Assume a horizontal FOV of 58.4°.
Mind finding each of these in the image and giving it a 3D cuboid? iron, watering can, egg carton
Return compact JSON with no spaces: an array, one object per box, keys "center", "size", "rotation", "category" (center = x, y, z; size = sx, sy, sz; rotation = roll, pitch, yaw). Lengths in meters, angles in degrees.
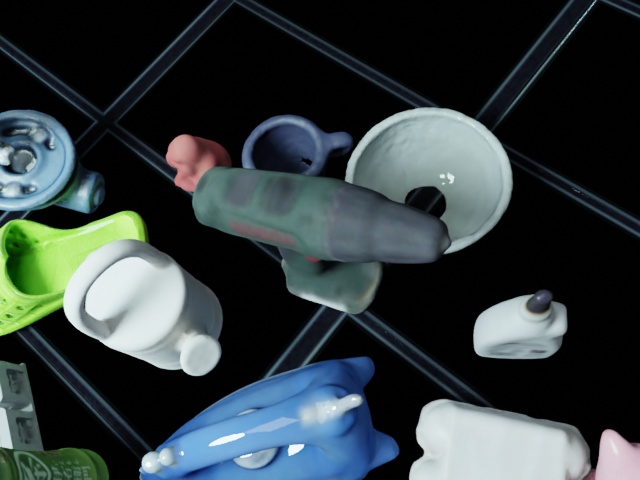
[{"center":[-0.066,0.180,0.512],"size":[0.258,0.141,0.118],"rotation":[-18,67,2],"category":"iron"},{"center":[-0.162,0.061,0.544],"size":[0.172,0.194,0.101],"rotation":[13,72,14],"category":"watering can"},{"center":[0.157,0.205,0.506],"size":[0.150,0.069,0.107],"rotation":[8,71,12],"category":"egg carton"}]

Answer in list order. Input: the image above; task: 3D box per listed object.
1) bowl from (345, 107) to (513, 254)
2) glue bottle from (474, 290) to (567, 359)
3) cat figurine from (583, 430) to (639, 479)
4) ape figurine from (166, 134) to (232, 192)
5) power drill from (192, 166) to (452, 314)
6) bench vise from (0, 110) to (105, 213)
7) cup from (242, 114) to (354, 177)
[{"center":[0.114,-0.052,0.609],"size":[0.167,0.075,0.167],"rotation":[-3,69,8],"category":"bowl"},{"center":[0.179,0.072,0.498],"size":[0.078,0.173,0.037],"rotation":[1,69,10],"category":"glue bottle"},{"center":[0.256,0.220,0.459],"size":[0.067,0.118,0.128],"rotation":[-3,69,8],"category":"cat figurine"},{"center":[-0.144,-0.090,0.655],"size":[0.076,0.092,0.077],"rotation":[-26,67,-1],"category":"ape figurine"},{"center":[0.005,0.002,0.533],"size":[0.229,0.209,0.076],"rotation":[16,72,15],"category":"power drill"},{"center":[-0.373,-0.092,0.623],"size":[0.207,0.220,0.121],"rotation":[-6,68,7],"category":"bench vise"},{"center":[-0.018,-0.080,0.629],"size":[0.117,0.095,0.091],"rotation":[-15,68,3],"category":"cup"}]
